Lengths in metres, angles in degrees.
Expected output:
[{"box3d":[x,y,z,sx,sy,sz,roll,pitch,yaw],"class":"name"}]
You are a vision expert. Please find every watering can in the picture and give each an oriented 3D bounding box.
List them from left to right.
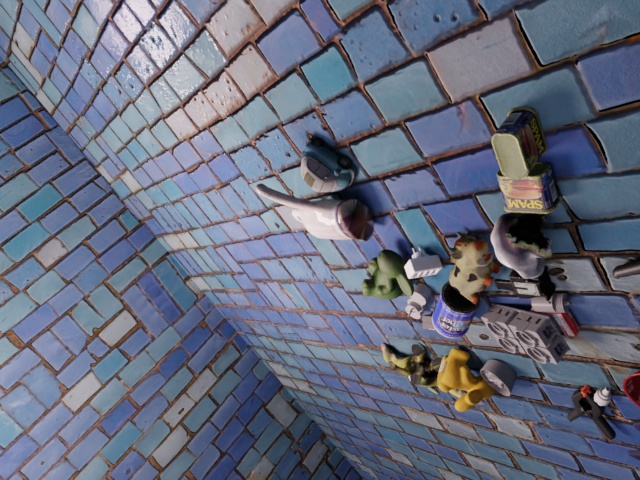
[{"box3d":[0.004,-0.071,1.402,0.224,0.105,0.344,1,160,43],"class":"watering can"}]

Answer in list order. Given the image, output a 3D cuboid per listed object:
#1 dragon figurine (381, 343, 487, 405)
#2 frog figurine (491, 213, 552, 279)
[{"box3d":[0.372,0.471,1.766,0.414,0.123,0.238,30,166,27],"class":"dragon figurine"},{"box3d":[0.414,0.020,1.080,0.156,0.123,0.140,82,167,-60],"class":"frog figurine"}]
